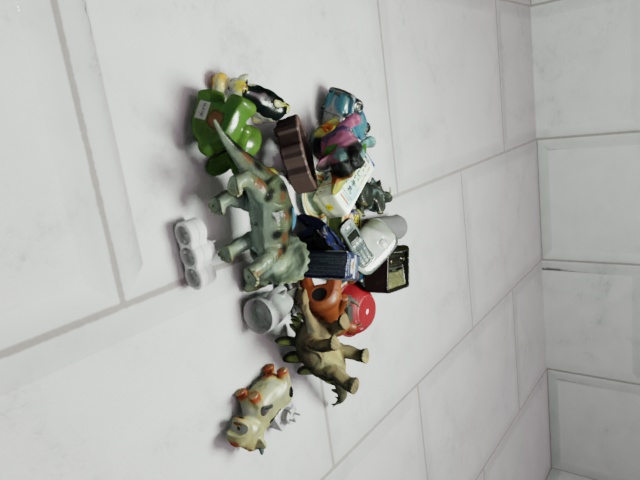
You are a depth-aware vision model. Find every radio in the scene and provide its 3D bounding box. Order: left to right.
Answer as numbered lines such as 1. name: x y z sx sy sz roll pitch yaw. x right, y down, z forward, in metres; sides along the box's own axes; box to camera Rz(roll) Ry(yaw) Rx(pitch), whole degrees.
1. radio: 0.200 0.080 1.569 0.229 0.073 0.131 -2 94 -67

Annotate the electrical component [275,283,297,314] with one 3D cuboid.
1. electrical component: -0.080 0.140 1.290 0.063 0.021 0.093 -27 114 -48

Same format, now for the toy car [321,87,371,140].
1. toy car: 0.057 -0.309 1.393 0.103 0.109 0.161 -47 142 -12

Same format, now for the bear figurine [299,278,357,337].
1. bear figurine: 0.024 0.162 1.354 0.195 0.120 0.132 60 21 -55

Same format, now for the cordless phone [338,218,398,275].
1. cordless phone: 0.113 -0.014 1.378 0.146 0.089 0.184 -45 136 -15

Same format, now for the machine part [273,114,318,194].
1. machine part: -0.052 -0.191 1.222 0.179 0.056 0.179 -15 91 -82

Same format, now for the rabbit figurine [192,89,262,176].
1. rabbit figurine: -0.170 -0.204 1.088 0.170 0.121 0.159 21 79 -66

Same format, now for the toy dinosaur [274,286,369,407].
1. toy dinosaur: 0.012 0.278 1.271 0.105 0.199 0.470 -52 135 -36

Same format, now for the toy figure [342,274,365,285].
1. toy figure: 0.072 0.088 1.456 0.154 0.058 0.064 10 94 -57

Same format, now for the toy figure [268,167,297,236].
1. toy figure: -0.103 -0.074 1.204 0.082 0.089 0.179 -104 -175 -63

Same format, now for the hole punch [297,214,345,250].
1. hole punch: -0.003 -0.004 1.315 0.142 0.116 0.092 54 44 -39

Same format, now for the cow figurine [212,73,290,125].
1. cow figurine: -0.143 -0.297 1.127 0.167 0.098 0.068 17 84 -51

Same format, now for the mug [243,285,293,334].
1. mug: -0.106 0.144 1.204 0.107 0.081 0.109 -23 139 -59

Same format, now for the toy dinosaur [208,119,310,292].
1. toy dinosaur: -0.112 -0.051 1.082 0.192 0.131 0.404 -29 127 -47

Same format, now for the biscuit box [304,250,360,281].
1. biscuit box: -0.011 0.057 1.227 0.059 0.203 0.062 18 76 -55

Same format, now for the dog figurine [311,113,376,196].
1. dog figurine: 0.034 -0.196 1.269 0.108 0.192 0.219 57 42 -28

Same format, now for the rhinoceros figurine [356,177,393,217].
1. rhinoceros figurine: 0.139 -0.125 1.526 0.190 0.073 0.112 11 73 -50

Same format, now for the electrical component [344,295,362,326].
1. electrical component: 0.066 0.199 1.436 0.045 0.078 0.102 -22 109 -54

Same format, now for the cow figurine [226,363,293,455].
1. cow figurine: -0.133 0.380 1.191 0.195 0.086 0.127 -39 115 -45

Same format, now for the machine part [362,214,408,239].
1. machine part: 0.184 -0.031 1.577 0.243 0.079 0.079 -9 99 -50
